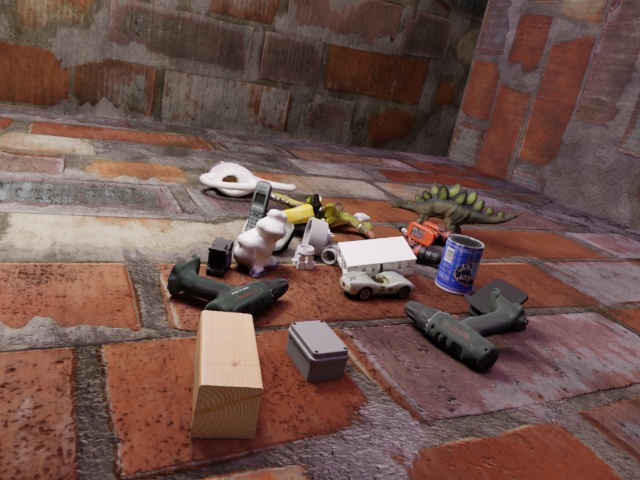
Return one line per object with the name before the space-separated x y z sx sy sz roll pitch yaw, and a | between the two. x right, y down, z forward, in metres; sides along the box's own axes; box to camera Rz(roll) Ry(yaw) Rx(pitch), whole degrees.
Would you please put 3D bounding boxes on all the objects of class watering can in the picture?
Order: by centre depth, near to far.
watering can | -0.279 -0.220 1.919 0.348 0.102 0.227 1 20 -25

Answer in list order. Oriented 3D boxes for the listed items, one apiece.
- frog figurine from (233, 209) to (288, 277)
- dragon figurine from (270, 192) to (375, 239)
frog figurine | -0.149 -0.005 1.293 0.124 0.157 0.138 24 22 38
dragon figurine | 0.005 -0.089 1.771 0.413 0.122 0.242 24 5 27
